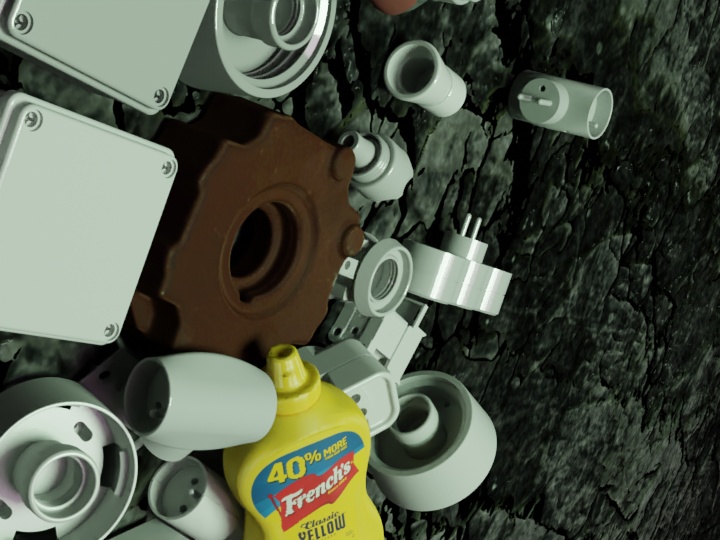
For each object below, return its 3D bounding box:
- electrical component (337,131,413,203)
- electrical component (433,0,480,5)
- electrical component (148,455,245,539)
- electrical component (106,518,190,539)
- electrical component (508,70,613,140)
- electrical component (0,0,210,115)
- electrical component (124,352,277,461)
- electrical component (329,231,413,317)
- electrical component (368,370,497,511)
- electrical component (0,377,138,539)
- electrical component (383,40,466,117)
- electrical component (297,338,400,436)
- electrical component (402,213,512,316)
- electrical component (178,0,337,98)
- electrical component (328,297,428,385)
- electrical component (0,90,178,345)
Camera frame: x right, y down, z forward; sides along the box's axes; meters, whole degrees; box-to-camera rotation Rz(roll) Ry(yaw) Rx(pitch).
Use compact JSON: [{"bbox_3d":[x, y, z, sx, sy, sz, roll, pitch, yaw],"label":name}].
[{"bbox_3d":[0.007,-0.076,0.746,0.062,0.043,0.043,35,78,-54],"label":"electrical component"},{"bbox_3d":[0.073,-0.207,0.752,0.043,0.062,0.043,-30,131,-43],"label":"electrical component"},{"bbox_3d":[-0.102,0.159,0.719,0.043,0.043,0.081,-58,145,-16],"label":"electrical component"},{"bbox_3d":[-0.143,0.200,0.667,0.096,0.062,0.061,-5,111,-54],"label":"electrical component"},{"bbox_3d":[0.159,-0.139,0.896,0.079,0.077,0.043,-5,112,-53],"label":"electrical component"},{"bbox_3d":[-0.126,-0.145,0.510,0.109,0.056,0.108,24,88,-56],"label":"electrical component"},{"bbox_3d":[-0.101,0.084,0.620,0.077,0.043,0.079,13,137,-45],"label":"electrical component"},{"bbox_3d":[0.000,0.000,0.765,0.078,0.057,0.058,15,95,-57],"label":"electrical component"},{"bbox_3d":[0.049,0.131,0.865,0.108,0.108,0.060,-54,138,-22],"label":"electrical component"},{"bbox_3d":[-0.173,0.109,0.588,0.099,0.064,0.099,-10,106,-37],"label":"electrical component"},{"bbox_3d":[0.050,-0.135,0.779,0.065,0.044,0.044,18,92,-61],"label":"electrical component"},{"bbox_3d":[-0.029,0.092,0.758,0.095,0.059,0.053,-26,129,-19],"label":"electrical component"},{"bbox_3d":[0.081,-0.010,0.878,0.138,0.052,0.073,14,95,-57],"label":"electrical component"},{"bbox_3d":[-0.058,-0.148,0.601,0.108,0.060,0.108,-30,130,-43],"label":"electrical component"},{"bbox_3d":[0.012,0.051,0.823,0.081,0.042,0.064,-62,144,-12],"label":"electrical component"},{"bbox_3d":[-0.158,-0.026,0.530,0.109,0.056,0.108,17,93,-56],"label":"electrical component"}]
